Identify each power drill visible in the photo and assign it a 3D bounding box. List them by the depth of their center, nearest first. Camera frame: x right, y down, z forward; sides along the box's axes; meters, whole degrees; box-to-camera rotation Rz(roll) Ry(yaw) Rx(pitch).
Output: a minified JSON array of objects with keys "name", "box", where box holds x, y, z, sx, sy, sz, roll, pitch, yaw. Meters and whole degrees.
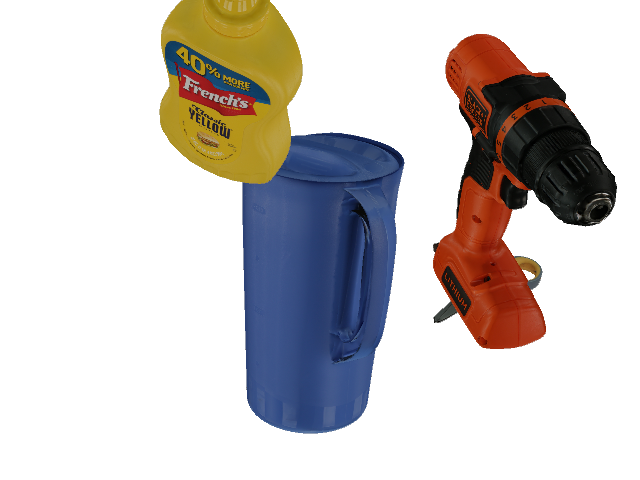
[{"name":"power drill","box":[0.128,-0.019,0.707,0.057,0.188,0.184,-7,40,-13]}]

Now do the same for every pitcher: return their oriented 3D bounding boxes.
[{"name":"pitcher","box":[0.000,0.040,0.895,0.145,0.243,0.149,9,23,13]}]

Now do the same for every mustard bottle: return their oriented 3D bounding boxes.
[{"name":"mustard bottle","box":[-0.060,-0.114,0.712,0.096,0.058,0.192,30,-27,7]}]

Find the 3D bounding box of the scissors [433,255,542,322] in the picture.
[{"name":"scissors","box":[0.145,0.036,1.061,0.201,0.016,0.096,-12,38,-44]}]
